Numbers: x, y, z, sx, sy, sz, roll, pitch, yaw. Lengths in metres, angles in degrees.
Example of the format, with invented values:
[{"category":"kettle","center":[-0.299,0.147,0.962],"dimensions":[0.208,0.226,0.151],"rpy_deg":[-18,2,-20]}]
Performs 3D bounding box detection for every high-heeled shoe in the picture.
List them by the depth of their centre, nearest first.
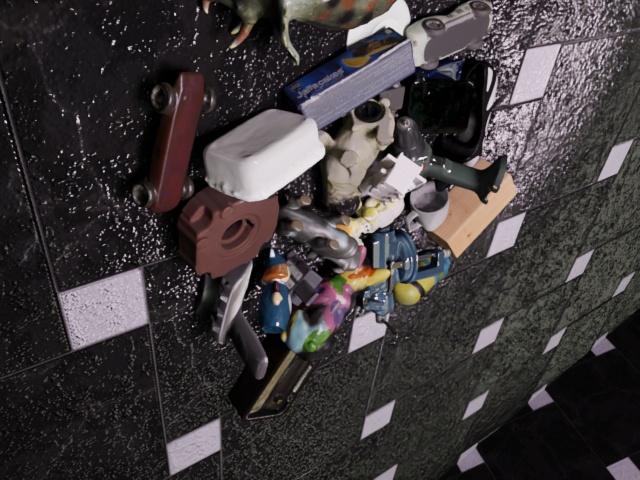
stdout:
[{"category":"high-heeled shoe","center":[0.279,-0.219,1.047],"dimensions":[0.248,0.086,0.145],"rpy_deg":[-68,160,-2]}]

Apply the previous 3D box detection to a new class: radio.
[{"category":"radio","center":[-0.084,0.280,1.161],"dimensions":[0.131,0.073,0.229],"rpy_deg":[19,108,-49]}]

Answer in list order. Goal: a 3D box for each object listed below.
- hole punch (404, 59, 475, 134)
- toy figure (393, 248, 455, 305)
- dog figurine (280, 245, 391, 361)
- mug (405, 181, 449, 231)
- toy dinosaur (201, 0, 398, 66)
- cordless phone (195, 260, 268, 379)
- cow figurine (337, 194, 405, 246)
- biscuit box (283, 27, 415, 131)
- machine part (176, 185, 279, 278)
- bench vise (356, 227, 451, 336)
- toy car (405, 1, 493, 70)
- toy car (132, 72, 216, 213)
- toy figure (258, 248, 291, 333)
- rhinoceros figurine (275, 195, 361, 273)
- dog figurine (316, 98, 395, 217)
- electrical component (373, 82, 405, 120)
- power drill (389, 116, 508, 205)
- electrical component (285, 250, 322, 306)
[{"category":"hole punch","center":[0.210,-0.260,0.975],"dimensions":[0.116,0.092,0.142],"rpy_deg":[0,139,2]},{"category":"toy figure","center":[0.246,0.083,1.285],"dimensions":[0.180,0.089,0.082],"rpy_deg":[-29,131,-19]},{"category":"dog figurine","center":[0.032,0.113,1.041],"dimensions":[0.108,0.191,0.219],"rpy_deg":[43,109,-11]},{"category":"mug","center":[0.231,-0.057,1.160],"dimensions":[0.109,0.081,0.107],"rpy_deg":[-46,151,-11]},{"category":"toy dinosaur","center":[0.039,-0.347,0.717],"dimensions":[0.405,0.131,0.192],"rpy_deg":[-23,148,-33]},{"category":"cordless phone","center":[-0.131,0.131,0.904],"dimensions":[0.089,0.184,0.146],"rpy_deg":[-2,124,-36]},{"category":"cow figurine","center":[0.093,-0.041,1.061],"dimensions":[0.167,0.068,0.098],"rpy_deg":[-36,146,-12]},{"category":"biscuit box","center":[0.045,-0.245,0.826],"dimensions":[0.203,0.059,0.062],"rpy_deg":[-32,140,-7]},{"category":"machine part","center":[-0.141,-0.019,0.842],"dimensions":[0.179,0.056,0.179],"rpy_deg":[-37,153,-23]},{"category":"bench vise","center":[0.183,0.070,1.164],"dimensions":[0.241,0.129,0.223],"rpy_deg":[-10,99,-25]},{"category":"toy car","center":[0.222,-0.352,0.919],"dimensions":[0.202,0.056,0.073],"rpy_deg":[-30,144,-26]},{"category":"toy car","center":[-0.200,-0.130,0.724],"dimensions":[0.089,0.053,0.202],"rpy_deg":[-20,135,-52]},{"category":"toy figure","center":[-0.080,0.087,0.953],"dimensions":[0.057,0.154,0.064],"rpy_deg":[25,144,-37]},{"category":"rhinoceros figurine","center":[-0.002,-0.003,0.946],"dimensions":[0.190,0.112,0.073],"rpy_deg":[30,57,-25]},{"category":"dog figurine","center":[0.063,-0.138,0.940],"dimensions":[0.172,0.121,0.190],"rpy_deg":[-34,154,-12]},{"category":"electrical component","center":[0.117,-0.246,0.940],"dimensions":[0.063,0.021,0.093],"rpy_deg":[-19,134,-30]},{"category":"power drill","center":[0.226,-0.136,0.975],"dimensions":[0.232,0.207,0.086],"rpy_deg":[80,21,-73]},{"category":"electrical component","center":[-0.036,0.081,1.000],"dimensions":[0.075,0.119,0.047],"rpy_deg":[-50,141,-1]}]
